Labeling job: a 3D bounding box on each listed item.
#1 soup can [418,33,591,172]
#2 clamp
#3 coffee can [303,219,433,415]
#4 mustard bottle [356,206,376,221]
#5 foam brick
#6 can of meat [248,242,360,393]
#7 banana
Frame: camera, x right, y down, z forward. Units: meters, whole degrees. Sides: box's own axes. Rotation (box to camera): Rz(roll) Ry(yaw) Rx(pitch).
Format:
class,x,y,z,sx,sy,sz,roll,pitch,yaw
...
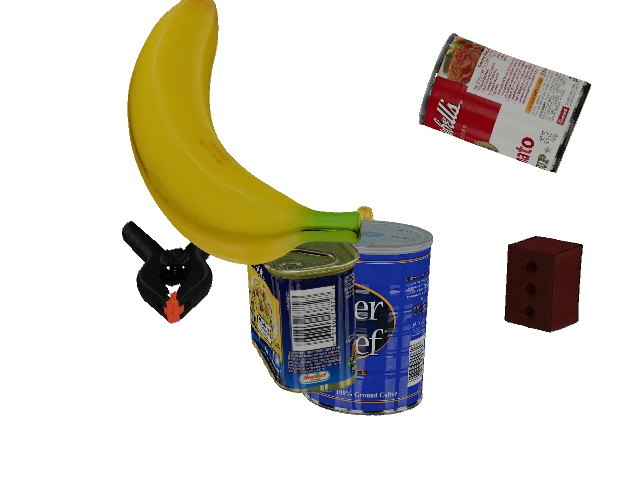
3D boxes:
class,x,y,z,sx,sy,sz,roll,pitch,yaw
soup can,0.128,-0.096,0.745,0.102,0.068,0.068,22,4,10
clamp,-0.147,0.024,1.148,0.120,0.039,0.171,-13,38,-7
coffee can,0.038,0.061,0.888,0.103,0.140,0.103,2,12,-1
mustard bottle,0.052,0.046,1.404,0.096,0.192,0.058,-4,25,-16
foam brick,0.209,0.040,1.002,0.053,0.078,0.051,13,20,42
can of meat,-0.013,0.037,0.667,0.057,0.084,0.102,-8,22,-15
banana,-0.051,-0.048,0.474,0.069,0.037,0.198,-15,46,-18
